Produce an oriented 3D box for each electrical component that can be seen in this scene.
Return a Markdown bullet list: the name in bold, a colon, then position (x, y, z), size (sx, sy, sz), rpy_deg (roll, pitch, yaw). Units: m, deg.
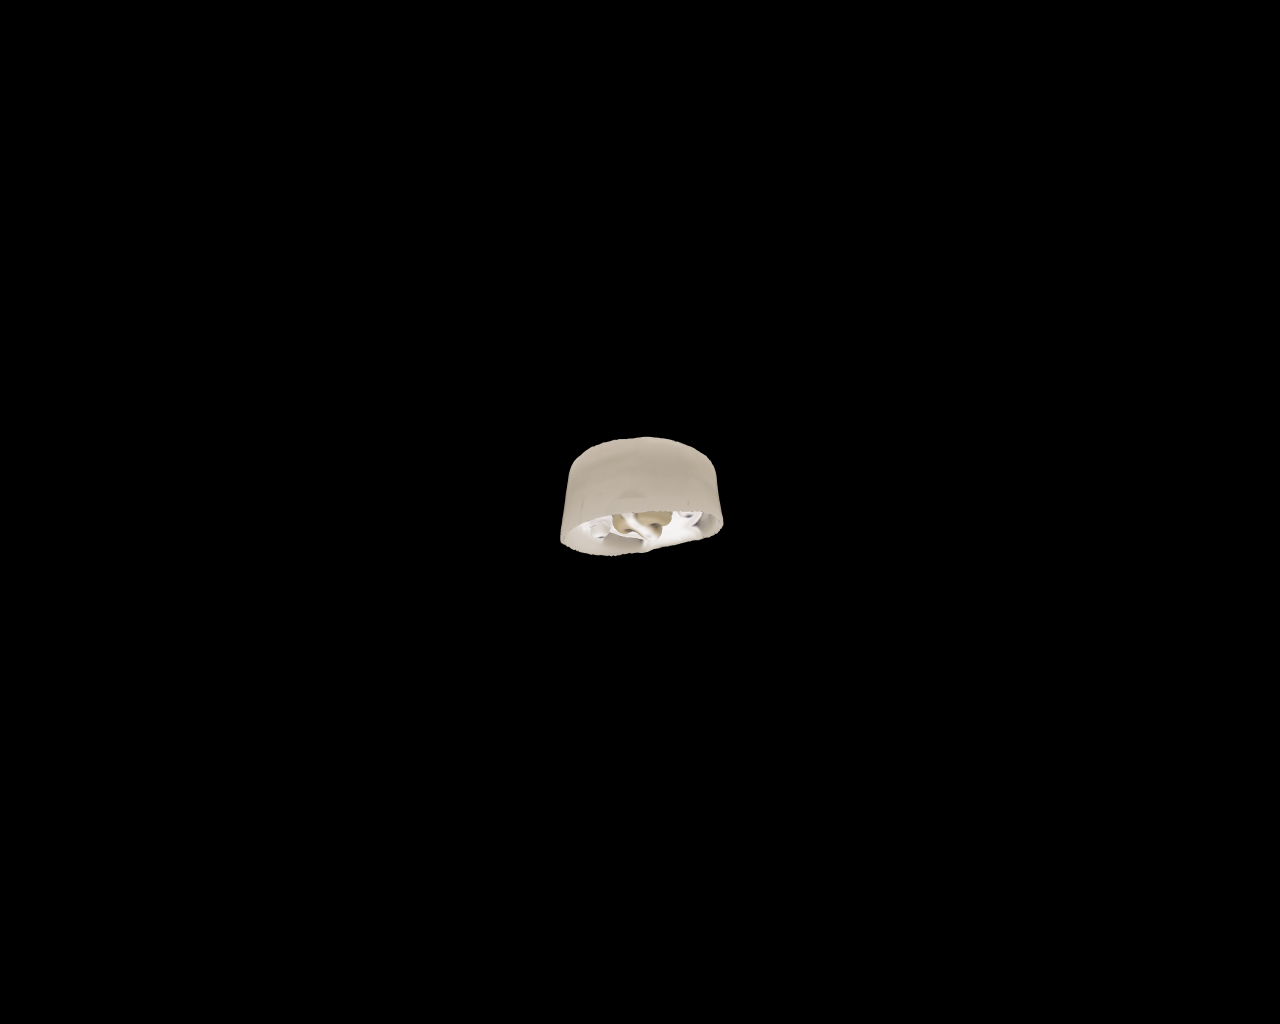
- **electrical component**: position (0.001, -0.003, 0.650), size (0.099, 0.064, 0.099), rpy_deg (0, -28, 0)
